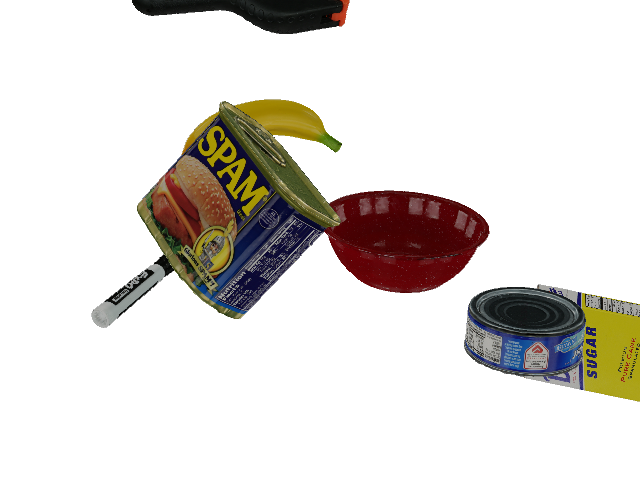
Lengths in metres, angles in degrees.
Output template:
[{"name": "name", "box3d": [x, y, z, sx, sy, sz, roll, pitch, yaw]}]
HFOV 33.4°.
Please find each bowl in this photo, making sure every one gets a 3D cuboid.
[{"name": "bowl", "box3d": [0.078, 0.006, 1.016, 0.162, 0.055, 0.162, 2, 23, -1]}]

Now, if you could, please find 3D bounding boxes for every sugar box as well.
[{"name": "sugar box", "box3d": [0.295, 0.108, 1.065, 0.176, 0.093, 0.048, 9, 22, 8]}]

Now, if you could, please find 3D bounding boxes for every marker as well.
[{"name": "marker", "box3d": [-0.164, 0.042, 0.966, 0.020, 0.020, 0.121, 0, 25, 28]}]

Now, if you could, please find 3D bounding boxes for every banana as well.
[{"name": "banana", "box3d": [-0.067, -0.113, 1.094, 0.197, 0.037, 0.070, -12, 50, -36]}]

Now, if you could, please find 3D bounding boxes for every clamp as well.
[{"name": "clamp", "box3d": [-0.060, -0.220, 0.876, 0.171, 0.120, 0.039, 11, -26, -5]}]

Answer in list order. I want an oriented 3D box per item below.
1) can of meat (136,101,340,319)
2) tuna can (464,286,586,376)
[{"name": "can of meat", "box3d": [-0.051, -0.017, 0.626, 0.057, 0.084, 0.102, 29, 19, -51]}, {"name": "tuna can", "box3d": [0.148, 0.065, 0.775, 0.086, 0.034, 0.086, 1, 21, -1]}]
